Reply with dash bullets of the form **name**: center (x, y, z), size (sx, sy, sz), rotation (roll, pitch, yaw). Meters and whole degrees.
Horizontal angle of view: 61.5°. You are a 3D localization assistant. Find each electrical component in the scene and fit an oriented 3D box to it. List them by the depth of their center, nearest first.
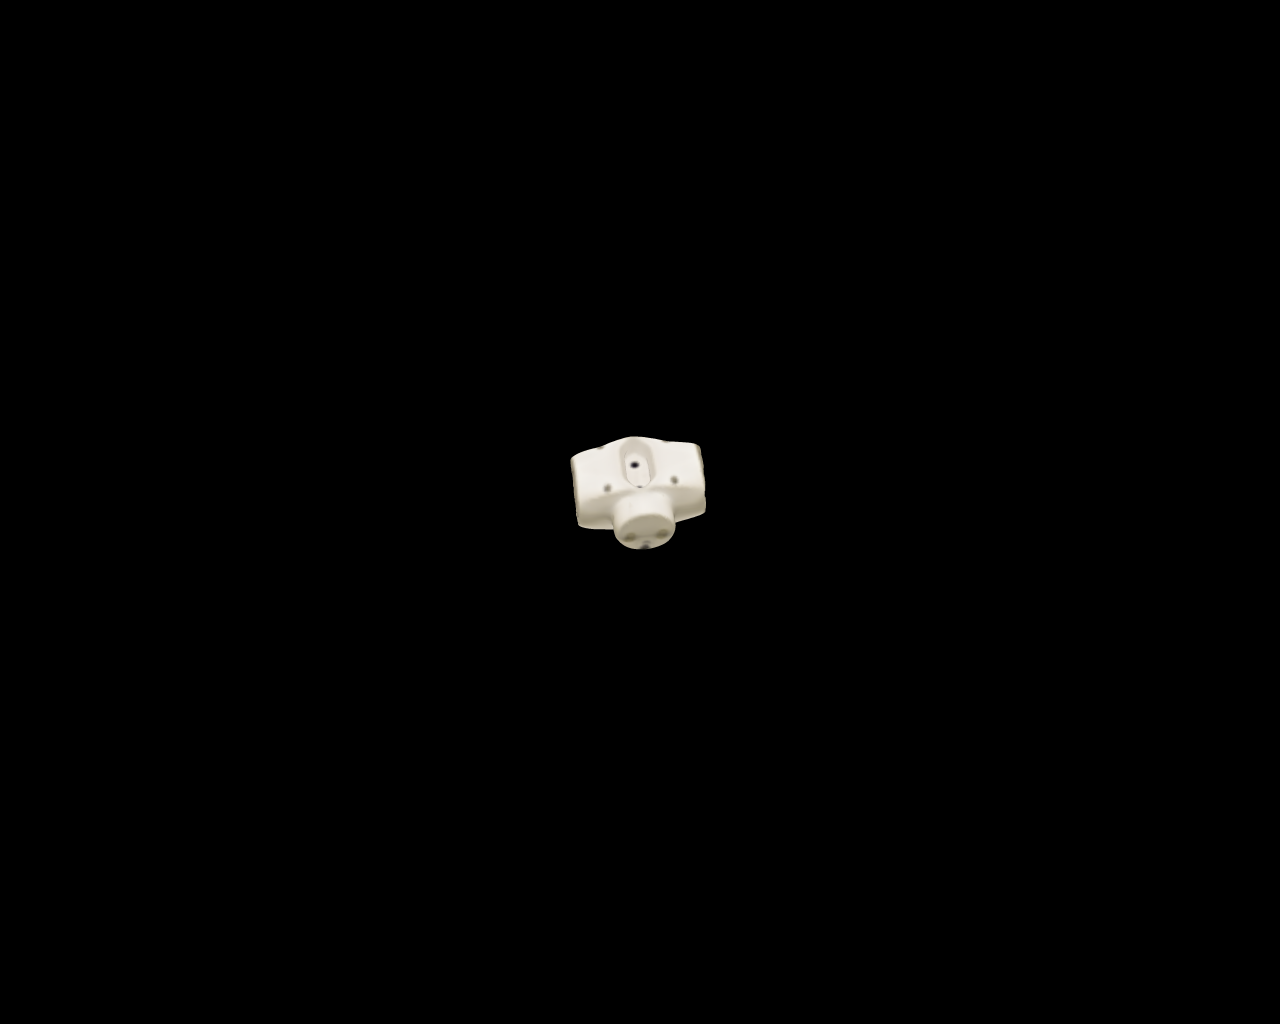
- **electrical component**: center (0.001, -0.003, 0.650), size (0.077, 0.079, 0.043), rotation (-5, -37, -4)
